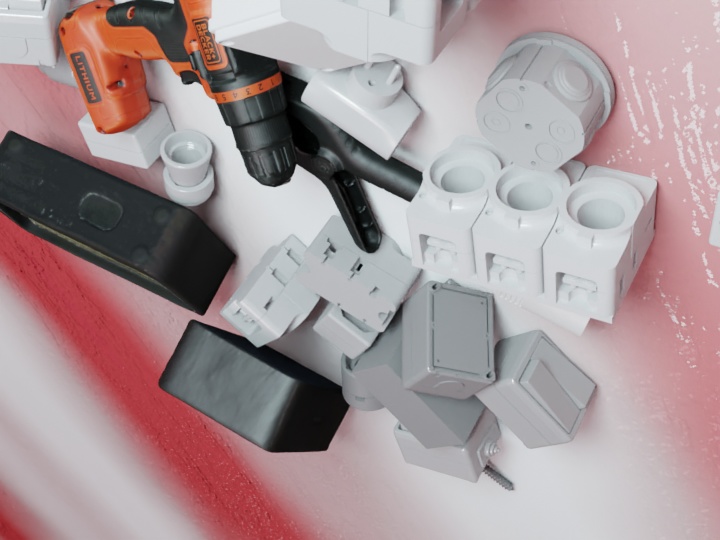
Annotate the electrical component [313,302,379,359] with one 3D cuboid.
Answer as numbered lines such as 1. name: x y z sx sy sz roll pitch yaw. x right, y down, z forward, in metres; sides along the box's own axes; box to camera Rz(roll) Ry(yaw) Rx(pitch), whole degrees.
1. electrical component: -0.009 0.044 0.974 0.047 0.065 0.077 38 146 -5

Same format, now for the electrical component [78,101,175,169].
1. electrical component: -0.208 -0.136 0.936 0.066 0.047 0.076 15 142 26

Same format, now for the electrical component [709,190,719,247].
1. electrical component: 0.249 -0.022 0.659 0.066 0.076 0.047 18 143 23

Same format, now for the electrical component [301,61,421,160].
1. electrical component: 0.007 -0.127 0.765 0.077 0.044 0.079 35 147 0

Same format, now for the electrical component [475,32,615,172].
1. electrical component: 0.118 -0.107 0.689 0.080 0.051 0.080 23 145 17

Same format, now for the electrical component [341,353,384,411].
1. electrical component: 0.008 0.101 1.042 0.055 0.055 0.047 18 139 23

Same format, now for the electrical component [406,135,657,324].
1. electrical component: 0.118 -0.034 0.744 0.150 0.089 0.061 17 143 25

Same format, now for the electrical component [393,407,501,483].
1. electrical component: 0.089 0.156 1.033 0.096 0.061 0.061 11 140 31

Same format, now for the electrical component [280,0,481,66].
1. electrical component: 0.031 -0.182 0.580 0.089 0.150 0.061 23 144 18

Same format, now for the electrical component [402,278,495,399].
1. electrical component: 0.071 0.054 0.900 0.062 0.096 0.061 12 153 -20

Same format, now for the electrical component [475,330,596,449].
1. electrical component: 0.155 0.106 0.914 0.096 0.061 0.061 45 145 -16

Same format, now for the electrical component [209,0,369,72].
1. electrical component: -0.021 -0.169 0.677 0.109 0.056 0.109 -3 175 43

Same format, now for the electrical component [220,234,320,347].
1. electrical component: -0.075 0.022 0.981 0.056 0.089 0.050 44 145 -14

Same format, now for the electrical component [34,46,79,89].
1. electrical component: -0.259 -0.182 0.928 0.078 0.040 0.040 19 144 21

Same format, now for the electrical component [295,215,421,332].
1. electrical component: 0.000 0.000 0.920 0.089 0.055 0.050 32 146 5

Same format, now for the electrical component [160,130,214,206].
1. electrical component: -0.152 -0.089 0.949 0.045 0.045 0.055 26 147 13

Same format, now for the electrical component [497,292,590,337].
1. electrical component: 0.142 0.014 0.826 0.081 0.043 0.043 27 146 11

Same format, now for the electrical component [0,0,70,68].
1. electrical component: -0.268 -0.216 0.853 0.062 0.096 0.061 3 144 -5
